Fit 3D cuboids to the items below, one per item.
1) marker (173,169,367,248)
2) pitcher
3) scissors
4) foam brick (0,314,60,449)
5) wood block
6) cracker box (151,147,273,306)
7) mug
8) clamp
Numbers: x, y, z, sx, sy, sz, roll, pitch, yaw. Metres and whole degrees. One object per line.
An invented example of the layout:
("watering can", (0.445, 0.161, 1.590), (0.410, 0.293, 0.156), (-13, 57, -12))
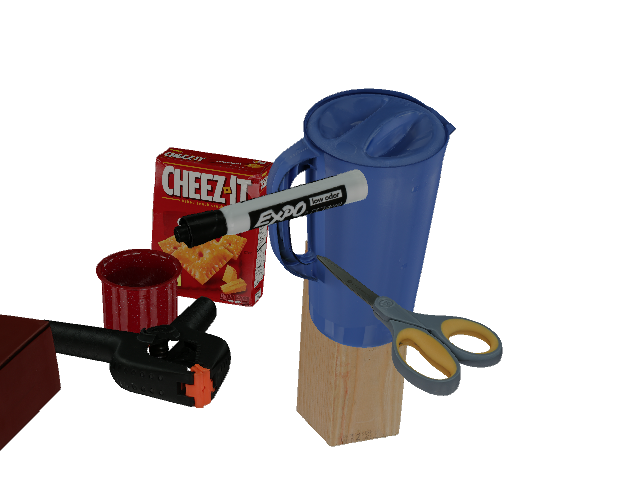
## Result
("marker", (-0.028, -0.019, 0.620), (0.121, 0.020, 0.020), (-16, 7, -25))
("pitcher", (0.036, -0.012, 1.034), (0.149, 0.243, 0.144), (13, 39, 12))
("scissors", (0.074, 0.057, 0.866), (0.096, 0.016, 0.202), (-9, 33, -17))
("foam brick", (-0.207, 0.088, 0.665), (0.053, 0.051, 0.078), (7, 29, 21))
("wood block", (0.036, 0.106, 1.163), (0.090, 0.206, 0.091), (-5, 20, -25))
("cracker box", (-0.164, -0.018, 1.584), (0.164, 0.214, 0.072), (9, 20, 10))
("mug", (-0.208, 0.061, 1.186), (0.093, 0.081, 0.117), (-22, 36, -40))
("clamp", (-0.124, 0.086, 0.868), (0.164, 0.036, 0.210), (-11, 16, -32))
